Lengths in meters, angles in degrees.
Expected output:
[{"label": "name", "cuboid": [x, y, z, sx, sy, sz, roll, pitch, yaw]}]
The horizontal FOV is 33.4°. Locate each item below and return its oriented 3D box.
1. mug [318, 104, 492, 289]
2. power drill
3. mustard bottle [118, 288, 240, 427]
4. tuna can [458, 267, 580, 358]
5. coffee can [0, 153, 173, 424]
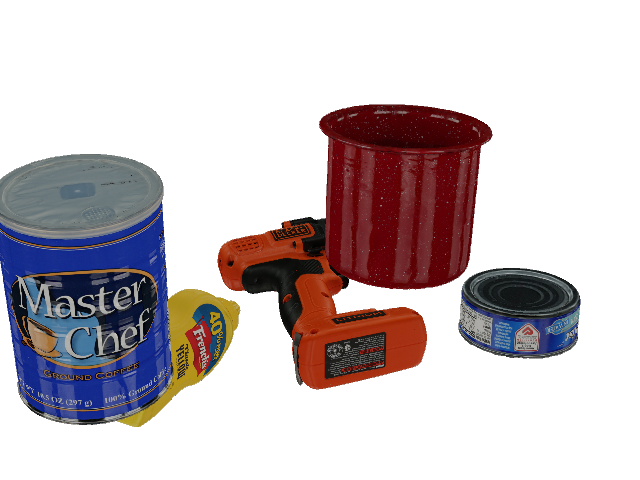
[{"label": "mug", "cuboid": [0.048, -0.029, 0.599, 0.093, 0.081, 0.117, 8, 22, 14]}, {"label": "power drill", "cuboid": [0.020, 0.041, 0.906, 0.184, 0.057, 0.188, -13, 32, -14]}, {"label": "mustard bottle", "cuboid": [-0.138, 0.101, 1.053, 0.058, 0.096, 0.191, 10, 23, 26]}, {"label": "tuna can", "cuboid": [0.143, 0.051, 0.770, 0.086, 0.034, 0.086, 0, 22, 0]}, {"label": "coffee can", "cuboid": [-0.147, 0.029, 0.675, 0.103, 0.140, 0.103, 1, 29, -1]}]
